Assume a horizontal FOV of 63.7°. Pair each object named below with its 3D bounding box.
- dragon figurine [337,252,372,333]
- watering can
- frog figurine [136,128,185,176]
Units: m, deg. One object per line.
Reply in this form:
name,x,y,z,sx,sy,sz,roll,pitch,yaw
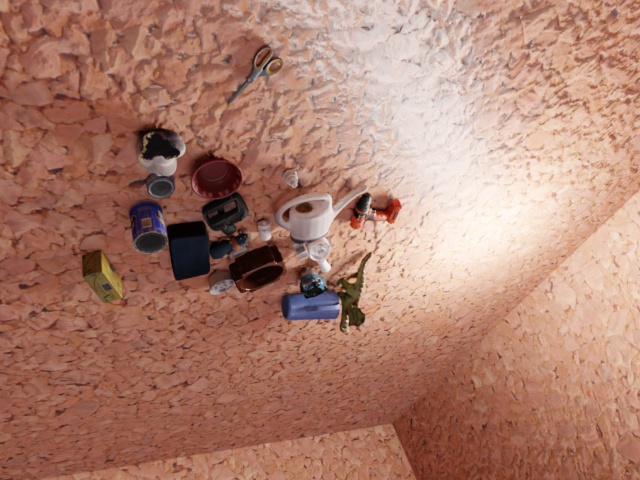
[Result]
dragon figurine,0.163,0.264,2.266,0.122,0.248,0.401,4,136,-24
watering can,0.006,-0.094,1.868,0.349,0.106,0.219,-13,142,-14
frog figurine,-0.450,-0.249,1.471,0.138,0.123,0.158,-29,179,-8
